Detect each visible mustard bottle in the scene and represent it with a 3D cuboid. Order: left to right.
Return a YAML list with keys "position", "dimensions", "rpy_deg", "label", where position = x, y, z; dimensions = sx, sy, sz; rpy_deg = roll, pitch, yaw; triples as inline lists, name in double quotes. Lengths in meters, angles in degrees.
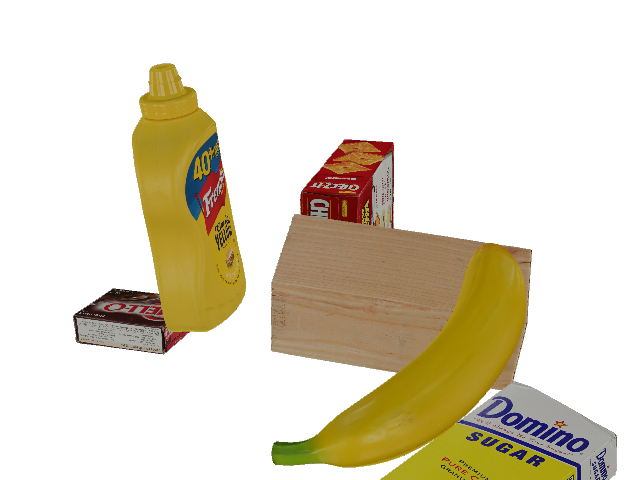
- position: [-0.099, -0.035, 0.786]
  dimensions: [0.058, 0.191, 0.096]
  rpy_deg: [-1, 25, 17]
  label: "mustard bottle"

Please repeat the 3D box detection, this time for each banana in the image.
- position: [0.061, 0.057, 0.546]
  dimensions: [0.070, 0.037, 0.197]
  rpy_deg: [22, 43, 34]
  label: "banana"

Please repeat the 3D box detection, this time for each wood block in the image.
- position: [0.068, 0.052, 0.909]
  dimensions: [0.206, 0.090, 0.090]
  rpy_deg: [9, 43, 7]
  label: "wood block"

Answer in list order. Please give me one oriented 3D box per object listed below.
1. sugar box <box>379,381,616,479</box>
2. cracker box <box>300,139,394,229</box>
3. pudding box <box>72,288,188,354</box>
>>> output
- position: [0.109, 0.168, 0.720]
  dimensions: [0.176, 0.048, 0.093]
  rpy_deg: [-32, 39, -29]
  label: "sugar box"
- position: [0.032, -0.009, 1.206]
  dimensions: [0.072, 0.164, 0.213]
  rpy_deg: [5, 21, 13]
  label: "cracker box"
- position: [-0.205, 0.089, 1.194]
  dimensions: [0.114, 0.039, 0.090]
  rpy_deg: [3, 17, 18]
  label: "pudding box"
